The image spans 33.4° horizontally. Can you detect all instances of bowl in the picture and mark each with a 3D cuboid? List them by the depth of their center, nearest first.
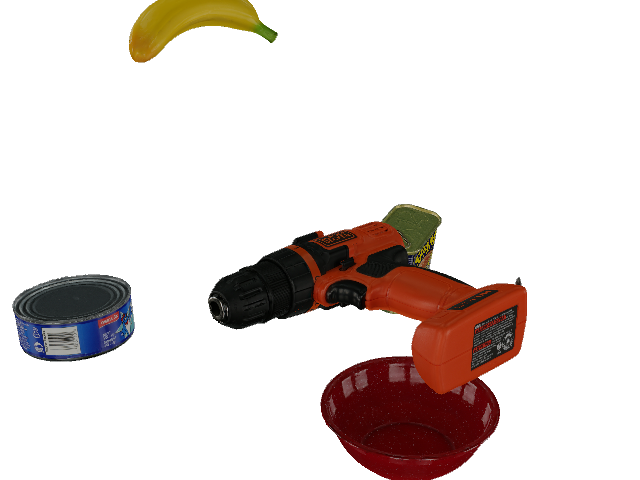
[{"bbox_3d":[0.081,0.170,0.975,0.162,0.055,0.162,0,27,0],"label":"bowl"}]

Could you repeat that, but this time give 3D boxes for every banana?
[{"bbox_3d":[-0.121,-0.211,1.023,0.070,0.037,0.197,44,38,19],"label":"banana"}]

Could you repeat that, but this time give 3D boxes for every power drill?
[{"bbox_3d":[0.038,0.044,0.770,0.184,0.057,0.188,-21,32,-39],"label":"power drill"}]

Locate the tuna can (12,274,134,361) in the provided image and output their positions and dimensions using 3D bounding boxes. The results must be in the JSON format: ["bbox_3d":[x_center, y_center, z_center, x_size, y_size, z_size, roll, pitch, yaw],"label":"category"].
[{"bbox_3d":[-0.181,0.056,0.786,0.086,0.034,0.086,-4,20,1],"label":"tuna can"}]

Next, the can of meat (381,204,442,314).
[{"bbox_3d":[0.089,0.021,1.177,0.057,0.084,0.102,18,33,18],"label":"can of meat"}]
